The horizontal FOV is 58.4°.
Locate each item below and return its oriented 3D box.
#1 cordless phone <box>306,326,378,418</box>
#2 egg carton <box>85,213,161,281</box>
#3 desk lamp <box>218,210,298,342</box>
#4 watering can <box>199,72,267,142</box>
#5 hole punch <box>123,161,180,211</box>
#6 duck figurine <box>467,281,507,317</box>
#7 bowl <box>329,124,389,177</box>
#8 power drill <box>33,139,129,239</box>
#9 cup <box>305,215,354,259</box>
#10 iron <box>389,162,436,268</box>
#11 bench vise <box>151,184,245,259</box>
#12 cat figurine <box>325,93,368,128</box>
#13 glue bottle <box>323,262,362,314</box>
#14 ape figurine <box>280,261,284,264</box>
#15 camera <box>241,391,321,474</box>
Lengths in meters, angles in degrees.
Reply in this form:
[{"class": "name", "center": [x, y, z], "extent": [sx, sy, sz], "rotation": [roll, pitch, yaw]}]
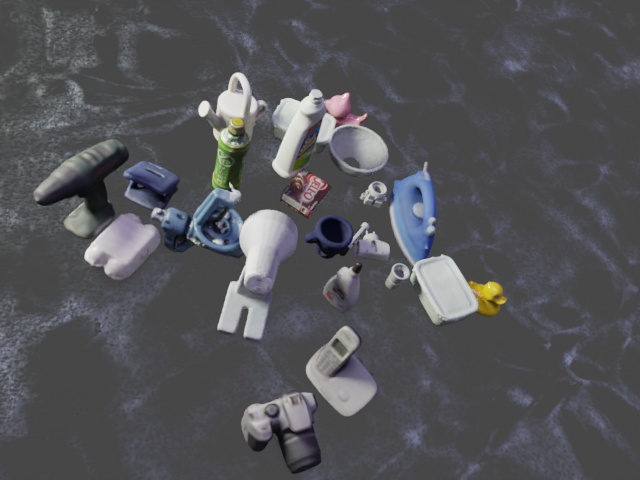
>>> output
[{"class": "cordless phone", "center": [0.058, 0.256, 1.134], "extent": [0.147, 0.185, 0.094], "rotation": [44, 56, 14]}, {"class": "egg carton", "center": [-0.414, 0.014, 1.215], "extent": [0.107, 0.069, 0.150], "rotation": [30, 54, 3]}, {"class": "desk lamp", "center": [-0.125, 0.072, 1.181], "extent": [0.118, 0.213, 0.203], "rotation": [15, 54, -7]}, {"class": "watering can", "center": [-0.212, -0.327, 1.430], "extent": [0.101, 0.194, 0.173], "rotation": [42, 55, 12]}, {"class": "hole punch", "center": [-0.386, -0.136, 1.311], "extent": [0.108, 0.091, 0.101], "rotation": [25, 54, -1]}, {"class": "duck figurine", "center": [0.404, 0.131, 1.391], "extent": [0.104, 0.086, 0.078], "rotation": [38, 55, 9]}, {"class": "bowl", "center": [0.095, -0.225, 1.536], "extent": [0.168, 0.074, 0.167], "rotation": [9, 55, -12]}, {"class": "power drill", "center": [-0.484, -0.098, 1.181], "extent": [0.075, 0.208, 0.230], "rotation": [30, 54, 4]}, {"class": "cup", "center": [0.012, 0.005, 1.343], "extent": [0.118, 0.095, 0.091], "rotation": [-12, 62, -24]}, {"class": "iron", "center": [0.257, -0.065, 1.439], "extent": [0.119, 0.141, 0.258], "rotation": [5, 56, -14]}, {"class": "bench vise", "center": [-0.246, -0.037, 1.210], "extent": [0.208, 0.219, 0.121], "rotation": [-3, 58, -19]}, {"class": "cat figurine", "center": [0.071, -0.351, 1.584], "extent": [0.128, 0.117, 0.067], "rotation": [23, 54, -2]}, {"class": "glue bottle", "center": [0.059, 0.094, 1.250], "extent": [0.078, 0.173, 0.037], "rotation": [41, 55, 12]}, {"class": "ape figurine", "center": [-0.096, 0.006, 1.309], "extent": [0.078, 0.092, 0.076], "rotation": [13, 54, -9]}, {"class": "camera", "center": [-0.060, 0.365, 1.076], "extent": [0.143, 0.100, 0.136], "rotation": [-10, 61, -23]}]
